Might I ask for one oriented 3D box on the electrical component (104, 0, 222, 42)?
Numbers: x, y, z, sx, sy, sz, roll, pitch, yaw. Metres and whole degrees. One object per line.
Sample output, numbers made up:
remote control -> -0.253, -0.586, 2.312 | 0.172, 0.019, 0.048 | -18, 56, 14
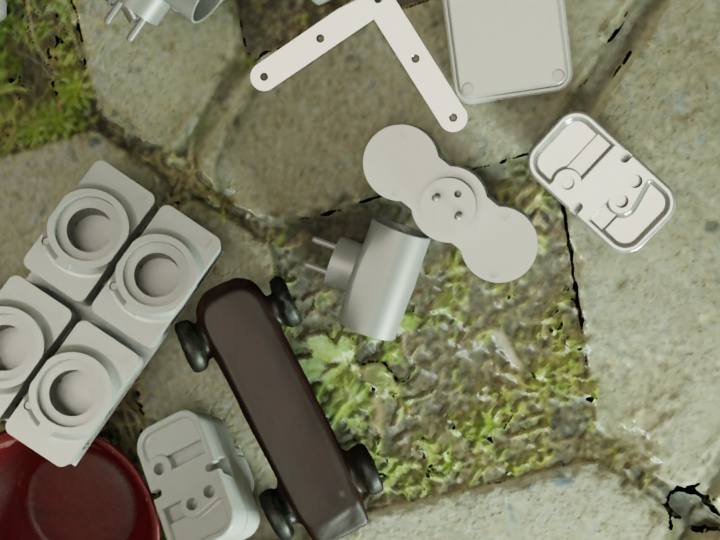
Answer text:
electrical component -> -0.135, -0.185, 0.694 | 0.077, 0.043, 0.079 | 39, 101, 2

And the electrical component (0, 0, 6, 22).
electrical component -> -0.280, -0.209, 0.778 | 0.035, 0.035, 0.061 | -15, 93, 10

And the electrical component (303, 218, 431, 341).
electrical component -> 0.000, 0.000, 0.758 | 0.079, 0.044, 0.077 | 20, 100, 5

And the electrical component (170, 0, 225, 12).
electrical component -> -0.123, -0.240, 0.738 | 0.078, 0.057, 0.113 | -35, 91, 11

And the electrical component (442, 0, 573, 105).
electrical component -> 0.096, -0.170, 0.715 | 0.078, 0.057, 0.113 | -7, 96, 9

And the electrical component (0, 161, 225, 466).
electrical component -> -0.191, 0.030, 0.747 | 0.105, 0.060, 0.186 | 34, 81, -2

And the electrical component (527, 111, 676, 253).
electrical component -> 0.159, -0.060, 0.719 | 0.095, 0.059, 0.053 | 43, 101, 1

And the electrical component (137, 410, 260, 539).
electrical component -> -0.114, 0.154, 0.779 | 0.054, 0.059, 0.095 | -28, 70, 10

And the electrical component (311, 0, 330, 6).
electrical component -> -0.025, -0.257, 0.724 | 0.074, 0.052, 0.138 | -23, 93, 10

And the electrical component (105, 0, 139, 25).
electrical component -> -0.173, -0.204, 0.763 | 0.035, 0.035, 0.061 | -28, 95, 11

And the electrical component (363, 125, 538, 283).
electrical component -> 0.061, -0.045, 0.728 | 0.138, 0.074, 0.052 | 40, 101, 2
